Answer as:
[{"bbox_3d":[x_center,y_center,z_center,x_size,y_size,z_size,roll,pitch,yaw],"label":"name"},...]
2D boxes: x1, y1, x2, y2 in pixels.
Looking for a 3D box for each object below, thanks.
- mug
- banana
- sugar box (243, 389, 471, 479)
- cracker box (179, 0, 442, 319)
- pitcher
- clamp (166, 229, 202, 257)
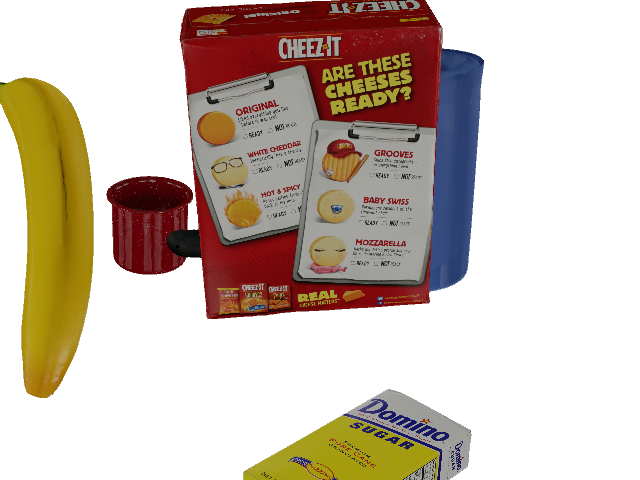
[{"bbox_3d":[-0.194,-0.020,1.180,0.093,0.081,0.117,-15,33,-32],"label":"mug"},{"bbox_3d":[-0.152,-0.015,0.597,0.037,0.198,0.070,3,-24,-36],"label":"banana"},{"bbox_3d":[0.032,0.184,0.862,0.093,0.048,0.175,24,35,38],"label":"sugar box"},{"bbox_3d":[-0.005,-0.054,0.736,0.164,0.214,0.072,-4,32,-4],"label":"cracker box"},{"bbox_3d":[0.107,-0.078,1.123,0.149,0.243,0.145,-8,24,-14],"label":"pitcher"},{"bbox_3d":[-0.024,0.001,0.962,0.210,0.164,0.036,34,-39,7],"label":"clamp"}]
